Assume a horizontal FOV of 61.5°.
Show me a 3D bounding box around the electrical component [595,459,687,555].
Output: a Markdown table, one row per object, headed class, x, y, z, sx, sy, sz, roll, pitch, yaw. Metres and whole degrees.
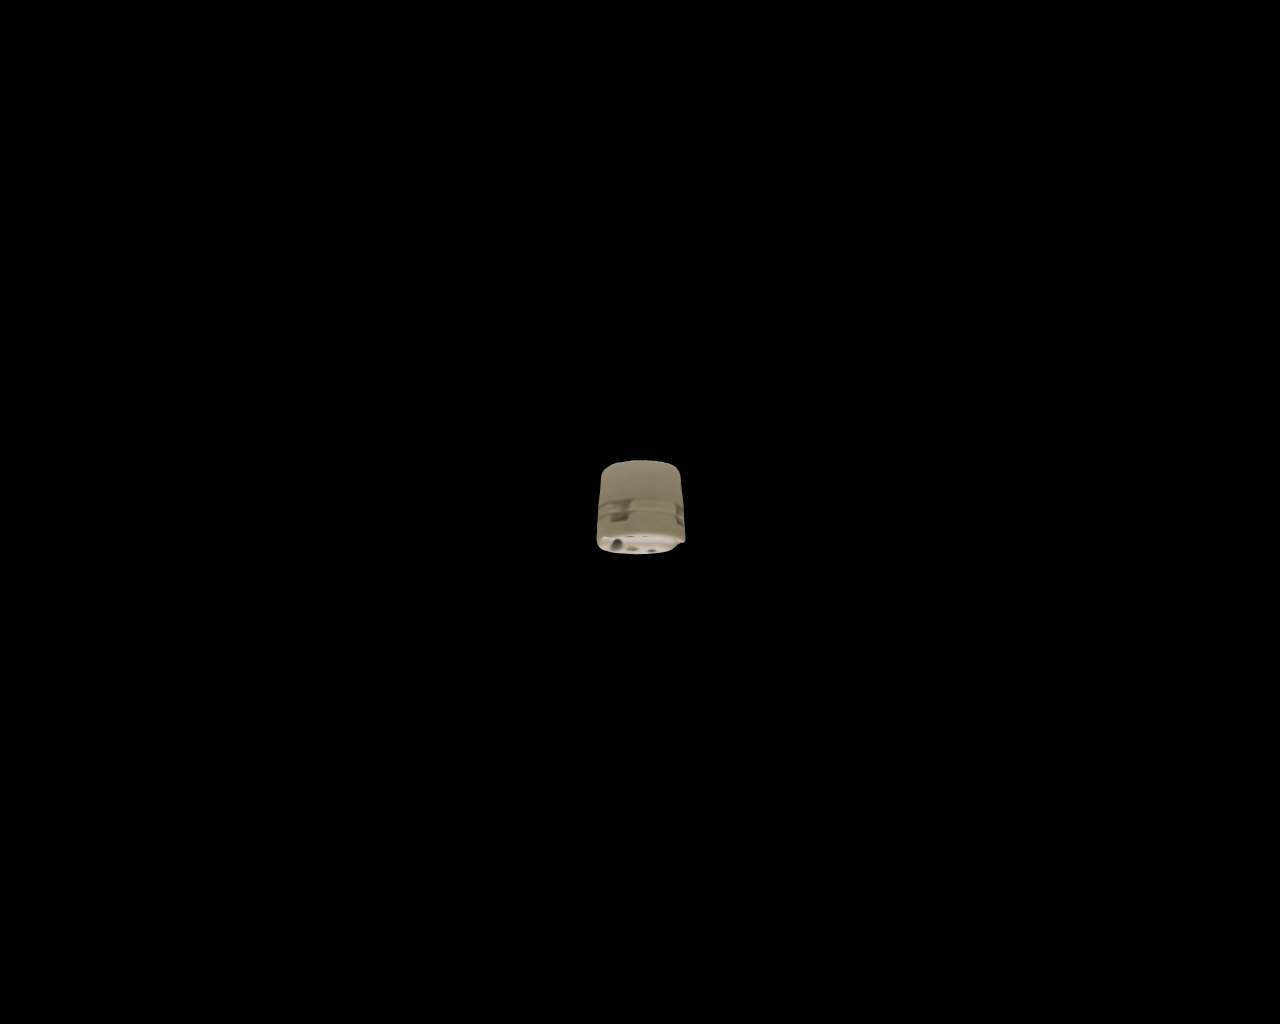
| class | x | y | z | sx | sy | sz | roll | pitch | yaw |
| --- | --- | --- | --- | --- | --- | --- | --- | --- | --- |
| electrical component | 0.001 | -0.003 | 0.650 | 0.055 | 0.047 | 0.055 | 0 | -15 | 0 |
